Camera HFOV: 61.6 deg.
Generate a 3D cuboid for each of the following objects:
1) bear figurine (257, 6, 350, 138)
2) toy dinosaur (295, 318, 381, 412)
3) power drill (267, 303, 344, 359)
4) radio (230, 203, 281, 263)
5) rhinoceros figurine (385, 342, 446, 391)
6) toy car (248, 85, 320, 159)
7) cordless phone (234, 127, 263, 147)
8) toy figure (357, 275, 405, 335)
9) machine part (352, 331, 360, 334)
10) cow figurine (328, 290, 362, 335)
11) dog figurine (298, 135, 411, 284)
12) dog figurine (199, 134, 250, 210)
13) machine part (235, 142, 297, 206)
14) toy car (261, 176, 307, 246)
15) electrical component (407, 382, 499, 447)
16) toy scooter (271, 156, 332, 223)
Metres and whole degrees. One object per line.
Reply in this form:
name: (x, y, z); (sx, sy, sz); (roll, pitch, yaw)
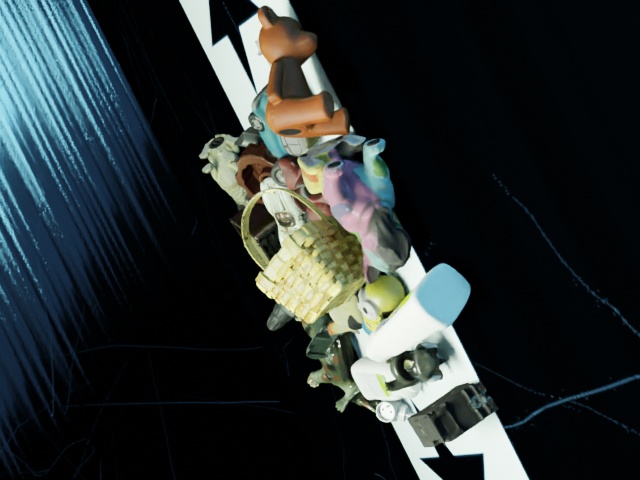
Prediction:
bear figurine: (-0.029, -0.260, 0.828); (0.120, 0.132, 0.195); (18, -108, -68)
toy dinosaur: (0.036, 0.267, 1.364); (0.192, 0.131, 0.404); (-5, 106, 56)
power drill: (-0.034, 0.191, 1.309); (0.232, 0.086, 0.207); (-57, 37, 20)
radio: (-0.096, 0.031, 1.200); (0.131, 0.073, 0.229); (31, 158, 52)
rhinoceros figurine: (0.165, 0.226, 0.947); (0.190, 0.112, 0.073); (76, -169, -71)
toy car: (-0.050, -0.201, 0.953); (0.103, 0.109, 0.161); (29, 155, 31)
cordless phone: (-0.094, -0.175, 1.177); (0.184, 0.089, 0.147); (54, 162, -9)
toy figure: (0.118, 0.136, 0.993); (0.082, 0.089, 0.179); (28, 153, 36)
machine part: (0.044, 0.103, 1.156); (0.079, 0.079, 0.242); (34, 147, 57)
cow figurine: (0.051, 0.091, 1.049); (0.127, 0.085, 0.194); (-9, 116, 29)
dog figurine: (0.065, -0.044, 0.846); (0.192, 0.108, 0.219); (28, 144, 60)
dog figurine: (-0.246, -0.193, 1.539); (0.190, 0.121, 0.172); (57, -154, -48)
machine part: (-0.090, -0.127, 1.111); (0.179, 0.056, 0.179); (20, 149, 12)
toy car: (-0.057, -0.037, 1.072); (0.074, 0.056, 0.201); (0, 120, 39)
electrical component: (0.212, 0.288, 0.886); (0.058, 0.115, 0.134); (60, 160, 15)
toy scooter: (0.005, -0.088, 0.975); (0.135, 0.075, 0.183); (-18, 123, 46)
